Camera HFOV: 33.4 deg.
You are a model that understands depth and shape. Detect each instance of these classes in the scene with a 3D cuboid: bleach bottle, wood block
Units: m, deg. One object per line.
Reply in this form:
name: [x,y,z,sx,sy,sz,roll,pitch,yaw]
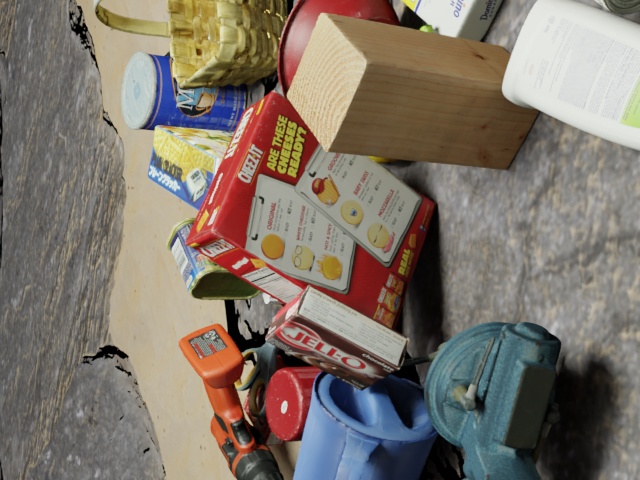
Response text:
bleach bottle: [0.254,-0.109,0.835,0.251,0.067,0.103,43,123,47]
wood block: [0.089,-0.130,0.957,0.091,0.205,0.090,57,133,42]

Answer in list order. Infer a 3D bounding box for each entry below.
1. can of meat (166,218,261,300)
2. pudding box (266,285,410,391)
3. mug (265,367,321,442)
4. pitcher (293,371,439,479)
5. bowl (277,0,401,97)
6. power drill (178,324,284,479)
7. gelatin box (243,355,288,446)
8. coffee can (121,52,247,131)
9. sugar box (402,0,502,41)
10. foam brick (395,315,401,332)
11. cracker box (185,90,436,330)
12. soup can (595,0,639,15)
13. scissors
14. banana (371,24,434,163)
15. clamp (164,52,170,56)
can of meat: [-0.119,0.024,1.258,0.058,0.101,0.084,-59,44,36]
pudding box: [0.015,0.094,1.003,0.090,0.113,0.039,-44,22,62]
mug: [-0.014,0.182,1.207,0.117,0.081,0.093,9,96,57]
pitcher: [0.028,0.262,1.087,0.145,0.149,0.243,43,126,47]
bowl: [0.034,-0.192,1.098,0.055,0.161,0.162,31,114,42]
power drill: [-0.099,0.205,1.237,0.185,0.057,0.187,40,148,55]
gelatin box: [-0.059,0.198,1.321,0.073,0.030,0.089,52,130,45]
coffee can: [-0.184,-0.194,1.441,0.103,0.140,0.103,-7,82,57]
sugar box: [0.113,-0.277,1.063,0.176,0.048,0.093,50,129,34]
foam brick: [0.052,0.070,1.140,0.051,0.052,0.078,-3,86,57]
cracker box: [-0.004,-0.016,1.042,0.072,0.213,0.164,-24,39,55]
soup can: [0.230,-0.236,0.875,0.102,0.068,0.069,53,130,44]
scissors: [-0.051,0.141,1.273,0.202,0.016,0.096,-46,52,43]
banana: [0.094,-0.130,1.095,0.070,0.037,0.198,61,144,24]
clamp: [-0.201,-0.281,1.568,0.210,0.036,0.165,42,123,49]
